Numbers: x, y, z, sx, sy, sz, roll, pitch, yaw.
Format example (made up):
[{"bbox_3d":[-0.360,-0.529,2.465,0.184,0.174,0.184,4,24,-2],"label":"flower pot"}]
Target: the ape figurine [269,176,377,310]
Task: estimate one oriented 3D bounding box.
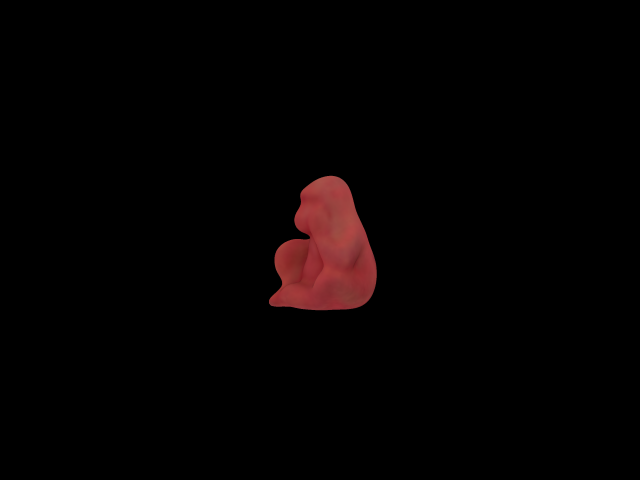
[{"bbox_3d":[0.004,0.001,0.400,0.076,0.092,0.077,-1,4,-15],"label":"ape figurine"}]
